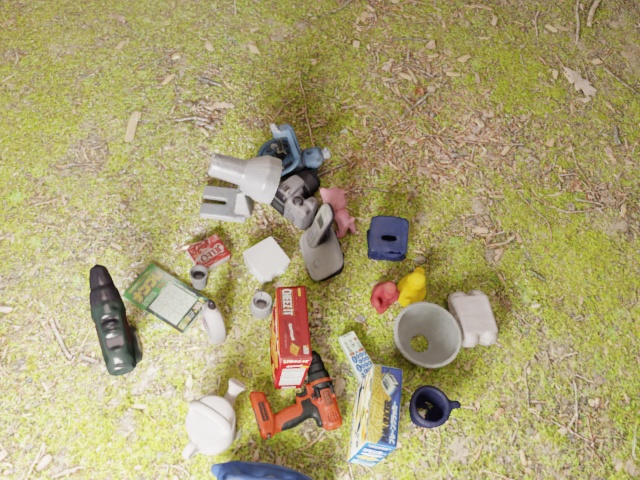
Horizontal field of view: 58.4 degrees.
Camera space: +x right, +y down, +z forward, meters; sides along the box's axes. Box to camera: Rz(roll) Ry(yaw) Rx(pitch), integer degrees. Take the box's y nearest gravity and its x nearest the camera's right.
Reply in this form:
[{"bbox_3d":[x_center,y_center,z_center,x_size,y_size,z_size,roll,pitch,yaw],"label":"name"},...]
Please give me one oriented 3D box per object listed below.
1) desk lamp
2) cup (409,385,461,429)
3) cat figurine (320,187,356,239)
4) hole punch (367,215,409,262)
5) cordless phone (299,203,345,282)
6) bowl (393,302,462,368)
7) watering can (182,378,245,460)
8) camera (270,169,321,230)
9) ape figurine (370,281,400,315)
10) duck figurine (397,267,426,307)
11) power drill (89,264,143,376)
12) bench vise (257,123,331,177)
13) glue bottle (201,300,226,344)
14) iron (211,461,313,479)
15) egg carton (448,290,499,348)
[{"bbox_3d":[-0.203,-0.136,1.449,0.203,0.213,0.118,6,59,-5],"label":"desk lamp"},{"bbox_3d":[0.249,0.383,1.288,0.118,0.095,0.091,-2,60,-10],"label":"cup"},{"bbox_3d":[0.051,-0.085,1.516,0.067,0.118,0.127,-28,68,-22],"label":"cat figurine"},{"bbox_3d":[0.180,-0.003,1.505,0.109,0.091,0.101,4,59,-6],"label":"hole punch"},{"bbox_3d":[0.013,0.005,1.418,0.094,0.185,0.147,-15,63,-17],"label":"cordless phone"},{"bbox_3d":[0.251,0.238,1.384,0.167,0.075,0.167,4,59,-7],"label":"bowl"},{"bbox_3d":[-0.219,0.362,1.167,0.101,0.194,0.173,13,59,-1],"label":"watering can"},{"bbox_3d":[-0.050,-0.125,1.534,0.143,0.101,0.137,40,62,15],"label":"camera"},{"bbox_3d":[0.165,0.133,1.422,0.078,0.092,0.076,-4,61,-11],"label":"ape figurine"},{"bbox_3d":[0.238,0.116,1.447,0.077,0.086,0.105,22,59,5],"label":"duck figurine"},{"bbox_3d":[-0.438,0.191,1.224,0.076,0.208,0.229,-16,64,-17],"label":"power drill"},{"bbox_3d":[-0.076,-0.248,1.531,0.208,0.220,0.121,-24,66,-21],"label":"bench vise"},{"bbox_3d":[-0.242,0.172,1.287,0.037,0.173,0.078,-26,67,-22],"label":"glue bottle"},{"bbox_3d":[-0.093,0.496,1.139,0.258,0.141,0.118,4,59,-6],"label":"iron"},{"bbox_3d":[0.379,0.196,1.432,0.107,0.069,0.150,-4,61,-11],"label":"egg carton"}]
